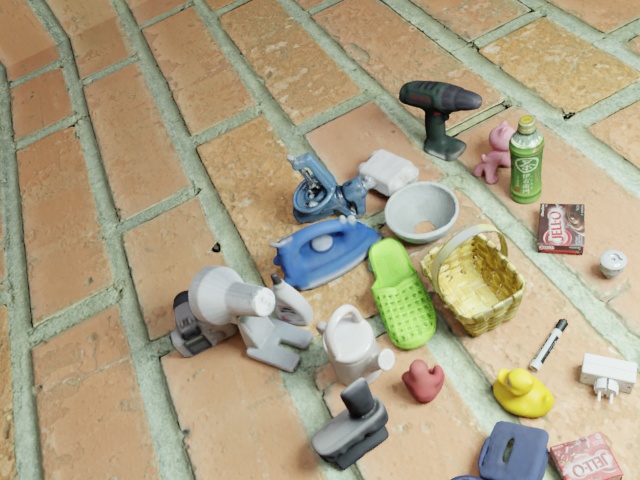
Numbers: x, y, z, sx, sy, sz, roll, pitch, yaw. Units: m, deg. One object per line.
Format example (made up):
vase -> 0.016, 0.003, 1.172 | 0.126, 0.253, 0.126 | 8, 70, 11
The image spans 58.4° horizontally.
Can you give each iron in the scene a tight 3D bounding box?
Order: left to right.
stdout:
iron -> 0.012, 0.005, 1.283 | 0.258, 0.142, 0.118 | -25, 49, -2

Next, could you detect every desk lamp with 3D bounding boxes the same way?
desk lamp -> -0.141, 0.151, 1.167 | 0.202, 0.214, 0.118 | 13, 58, 27

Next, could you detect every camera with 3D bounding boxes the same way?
camera -> -0.272, 0.165, 1.274 | 0.143, 0.101, 0.136 | -27, 49, -4

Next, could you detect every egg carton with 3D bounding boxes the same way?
egg carton -> 0.164, -0.161, 1.415 | 0.149, 0.069, 0.107 | 30, 66, 35

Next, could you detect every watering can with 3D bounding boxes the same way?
watering can -> 0.062, 0.194, 1.078 | 0.172, 0.194, 0.101 | 4, 54, 21

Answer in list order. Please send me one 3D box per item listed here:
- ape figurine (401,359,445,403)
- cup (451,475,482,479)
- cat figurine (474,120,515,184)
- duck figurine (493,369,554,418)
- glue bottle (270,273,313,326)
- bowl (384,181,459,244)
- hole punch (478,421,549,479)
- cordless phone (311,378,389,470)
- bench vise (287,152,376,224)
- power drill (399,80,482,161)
ape figurine -> 0.187, 0.252, 1.056 | 0.077, 0.092, 0.076 | 2, 53, 20
cup -> 0.240, 0.436, 0.888 | 0.091, 0.095, 0.117 | -25, 49, -2
cat figurine -> 0.415, -0.216, 1.343 | 0.128, 0.118, 0.067 | -44, 52, -18
duck figurine -> 0.354, 0.259, 0.999 | 0.104, 0.086, 0.078 | 21, 62, 31
glue bottle -> -0.071, 0.121, 1.196 | 0.078, 0.173, 0.037 | 1, 53, 20
bowl -> 0.232, -0.049, 1.297 | 0.167, 0.075, 0.167 | -9, 50, 11
hole punch -> 0.313, 0.355, 0.931 | 0.100, 0.091, 0.109 | 14, 58, 28
cordless phone -> 0.041, 0.309, 0.997 | 0.148, 0.185, 0.093 | -37, 50, -12
bench vise -> 0.015, -0.139, 1.346 | 0.207, 0.220, 0.121 | -24, 49, -1
power drill -> 0.297, -0.296, 1.387 | 0.228, 0.209, 0.076 | 30, 67, 35
